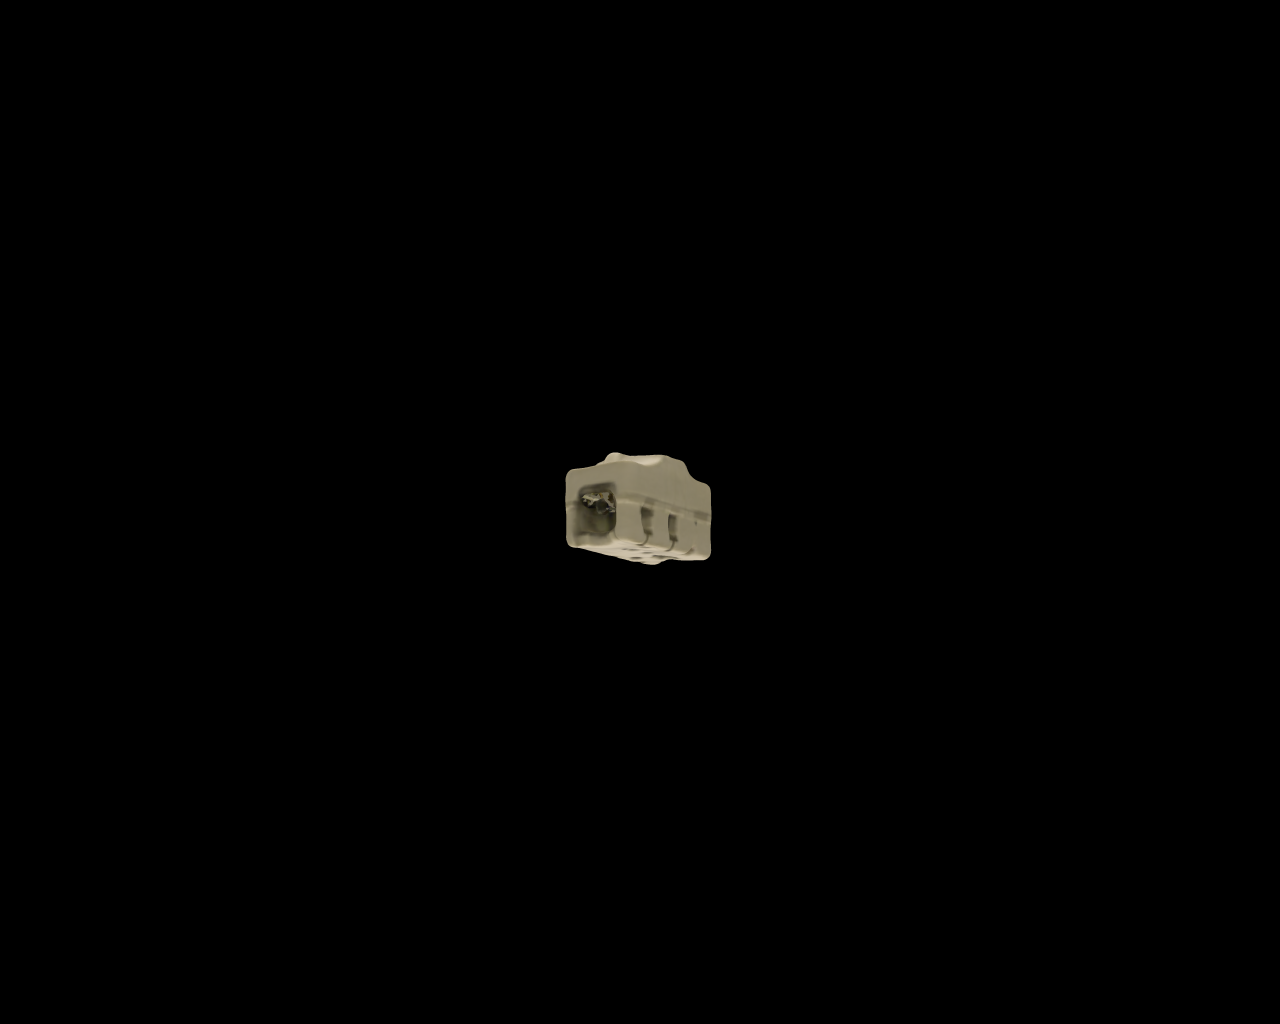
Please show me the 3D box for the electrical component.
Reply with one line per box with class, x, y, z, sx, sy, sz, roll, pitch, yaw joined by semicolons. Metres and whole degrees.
electrical component;0.001;-0.003;0.650;0.050;0.055;0.089;-8;-14;35
